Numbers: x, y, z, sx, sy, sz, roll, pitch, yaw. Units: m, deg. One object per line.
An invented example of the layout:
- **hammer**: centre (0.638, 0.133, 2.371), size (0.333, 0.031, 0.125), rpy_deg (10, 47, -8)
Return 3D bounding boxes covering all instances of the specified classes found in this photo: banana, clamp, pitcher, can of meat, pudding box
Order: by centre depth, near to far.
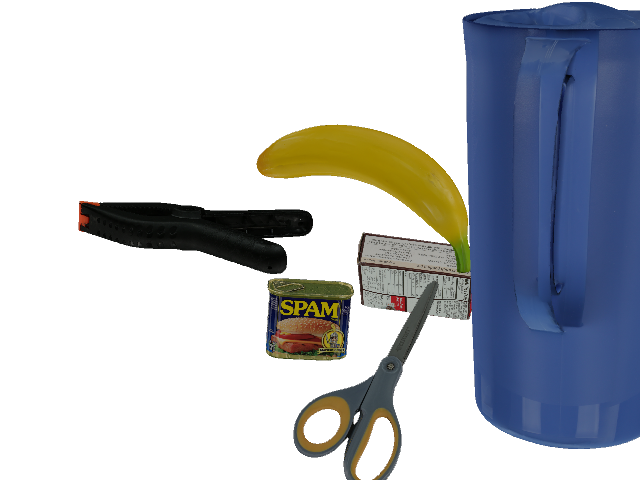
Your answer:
- **pitcher**: centre (0.140, -0.008, 0.597), size (0.149, 0.243, 0.145), rpy_deg (-7, 17, -20)
- **banana**: centre (0.032, -0.046, 0.759), size (0.198, 0.070, 0.037), rpy_deg (29, 16, 33)
- **clamp**: centre (-0.112, -0.008, 0.936), size (0.210, 0.036, 0.164), rpy_deg (5, 12, 0)
- **pudding box**: centre (0.094, 0.035, 1.035), size (0.113, 0.039, 0.090), rpy_deg (6, -31, 8)
- **can of meat**: centre (-0.015, 0.094, 1.268), size (0.102, 0.084, 0.057), rpy_deg (3, 14, -4)

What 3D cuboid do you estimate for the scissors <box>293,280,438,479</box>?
- **scissors**: centre (0.038, 0.110, 0.885), size (0.096, 0.201, 0.016), rpy_deg (8, -35, 8)
